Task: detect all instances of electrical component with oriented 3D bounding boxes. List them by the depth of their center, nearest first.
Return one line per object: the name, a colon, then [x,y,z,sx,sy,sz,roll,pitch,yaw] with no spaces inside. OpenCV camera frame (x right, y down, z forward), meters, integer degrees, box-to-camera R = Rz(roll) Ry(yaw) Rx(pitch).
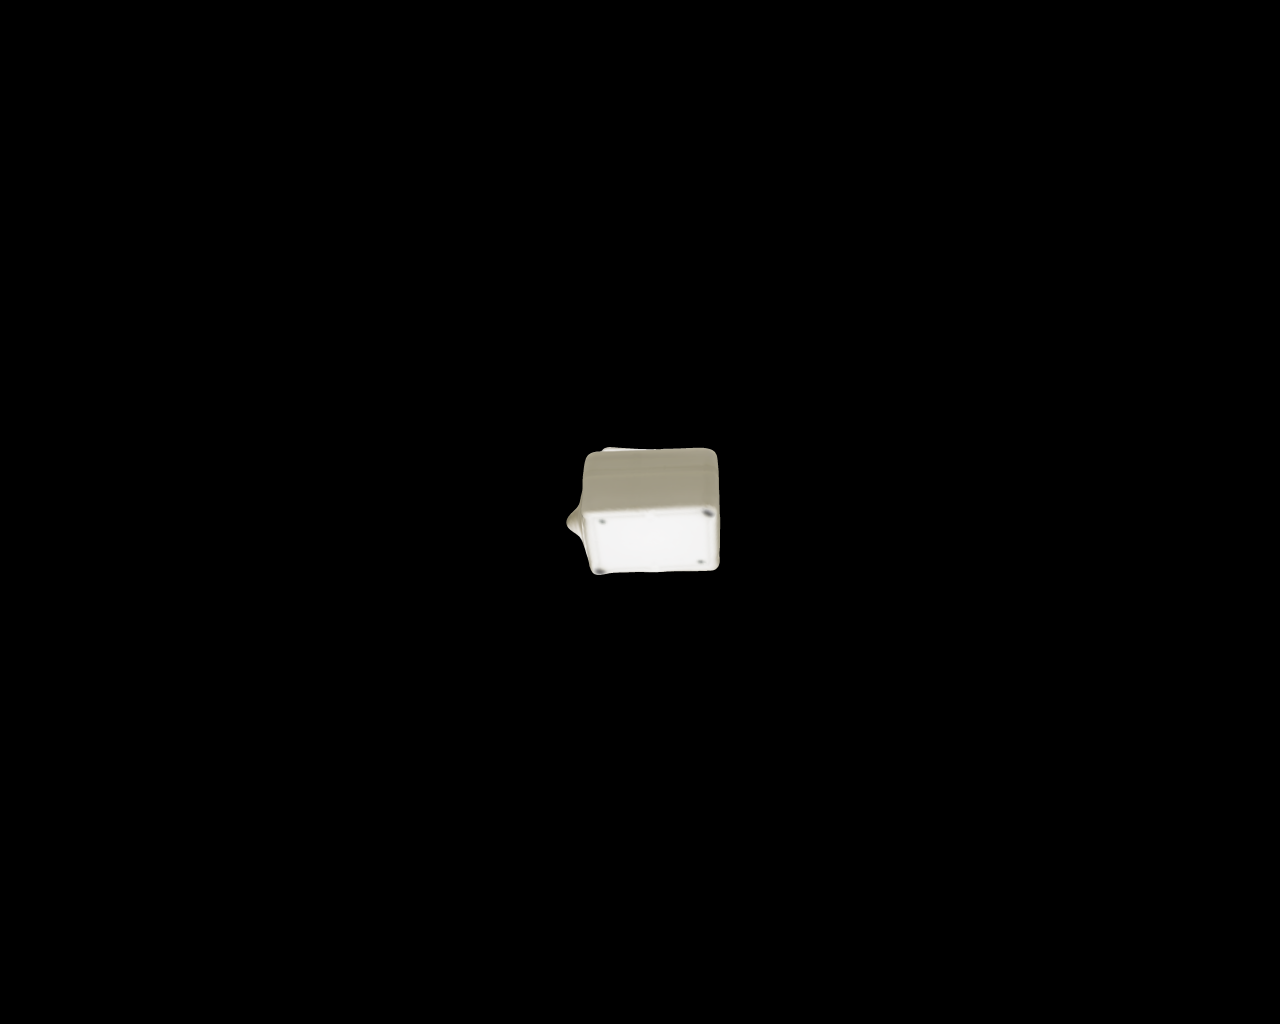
electrical component: [0.001,-0.003,0.650,0.096,0.061,0.061,-2,-43,2]
